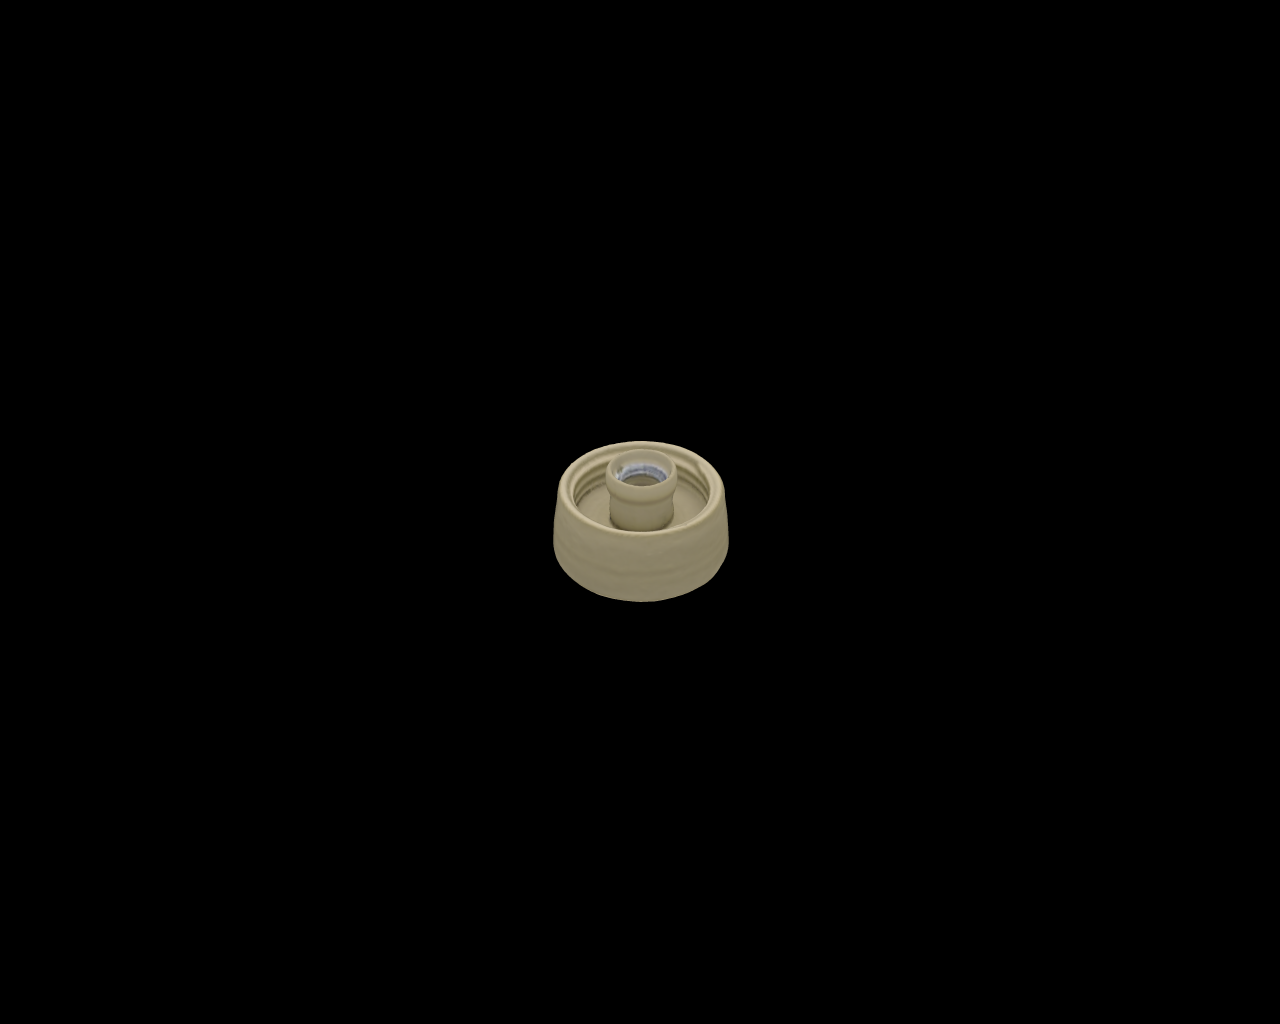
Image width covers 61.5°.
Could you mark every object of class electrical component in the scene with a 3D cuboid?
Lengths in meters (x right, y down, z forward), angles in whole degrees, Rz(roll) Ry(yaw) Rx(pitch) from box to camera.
[{"bbox_3d":[0.001,-0.003,0.650,0.108,0.060,0.108,0,36,0],"label":"electrical component"}]
